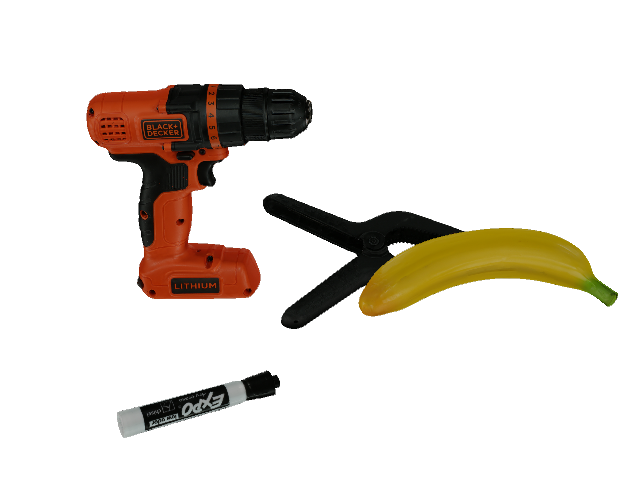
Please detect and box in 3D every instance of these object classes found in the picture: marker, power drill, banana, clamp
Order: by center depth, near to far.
[{"bbox_3d":[0.116,0.020,0.769,0.197,0.037,0.070,-3,35,-15],"label":"banana"},{"bbox_3d":[-0.086,0.117,0.771,0.121,0.020,0.020,-13,5,-21],"label":"marker"},{"bbox_3d":[-0.095,-0.042,0.903,0.184,0.188,0.057,0,27,6],"label":"power drill"},{"bbox_3d":[0.047,0.020,1.058,0.210,0.164,0.036,2,-40,-4],"label":"clamp"}]
